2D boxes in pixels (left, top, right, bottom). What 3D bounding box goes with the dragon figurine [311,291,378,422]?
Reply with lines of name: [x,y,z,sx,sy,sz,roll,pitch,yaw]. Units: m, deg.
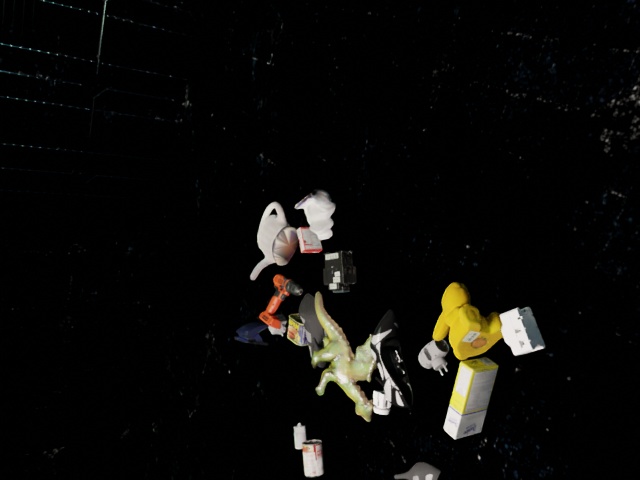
dragon figurine: [0.091,0.346,1.587,0.241,0.122,0.415,-17,74,36]

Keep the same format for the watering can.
watering can: [-0.182,0.031,1.979,0.227,0.104,0.343,33,114,51]

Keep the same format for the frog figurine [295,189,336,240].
frog figurine: [0.005,-0.088,1.743,0.159,0.125,0.135,51,130,-4]
